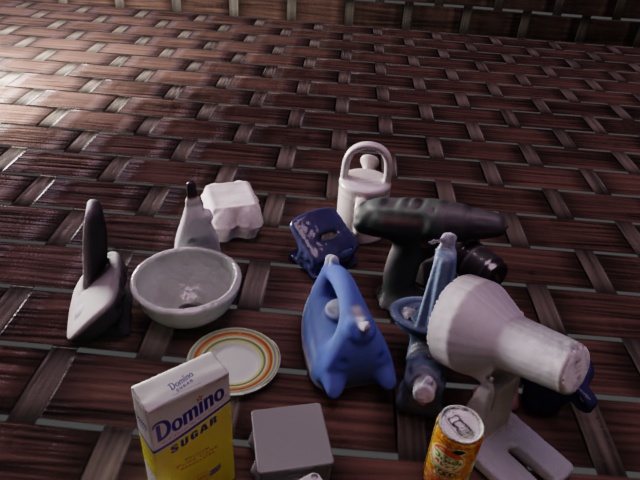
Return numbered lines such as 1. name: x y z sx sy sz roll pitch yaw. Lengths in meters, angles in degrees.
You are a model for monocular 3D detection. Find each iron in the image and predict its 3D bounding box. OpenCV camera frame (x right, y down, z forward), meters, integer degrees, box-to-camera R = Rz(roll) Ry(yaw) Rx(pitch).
1. iron: 0.030 0.100 0.839 0.119 0.141 0.257 -5 36 -14

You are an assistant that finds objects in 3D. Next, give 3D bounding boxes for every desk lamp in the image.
1. desk lamp: 0.225 0.171 0.694 0.118 0.214 0.202 -21 42 -32

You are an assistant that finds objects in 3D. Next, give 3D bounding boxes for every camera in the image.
1. camera: 0.248 0.030 1.001 0.143 0.101 0.136 -20 41 -31

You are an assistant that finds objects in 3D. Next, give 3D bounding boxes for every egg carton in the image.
1. egg carton: -0.170 -0.059 1.114 0.107 0.069 0.150 -8 36 -17

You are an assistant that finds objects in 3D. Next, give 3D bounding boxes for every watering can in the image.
1. watering can: 0.083 -0.102 1.094 0.101 0.194 0.172 -4 35 -12

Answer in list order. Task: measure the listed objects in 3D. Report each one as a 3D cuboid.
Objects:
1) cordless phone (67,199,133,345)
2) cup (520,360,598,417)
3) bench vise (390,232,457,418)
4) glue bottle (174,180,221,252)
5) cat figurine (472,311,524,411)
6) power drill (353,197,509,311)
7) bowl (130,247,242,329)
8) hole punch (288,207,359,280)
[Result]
1. cordless phone: -0.333 0.046 0.840 0.094 0.185 0.147 -7 36 -16
2. cup: 0.315 0.200 0.766 0.092 0.095 0.117 -10 37 -19
3. bench vise: 0.162 0.115 0.763 0.121 0.220 0.207 0 35 -6
4. glue bottle: -0.209 -0.023 0.965 0.078 0.173 0.037 -10 37 -19
5. cat figurine: 0.259 0.153 0.809 0.067 0.118 0.128 9 35 8
6. power drill: 0.161 0.023 0.907 0.229 0.208 0.076 15 36 16
7. bowl: -0.206 0.086 0.894 0.167 0.075 0.167 3 34 -2
8. hole punch: 0.009 0.004 1.023 0.109 0.091 0.100 -22 42 -33
